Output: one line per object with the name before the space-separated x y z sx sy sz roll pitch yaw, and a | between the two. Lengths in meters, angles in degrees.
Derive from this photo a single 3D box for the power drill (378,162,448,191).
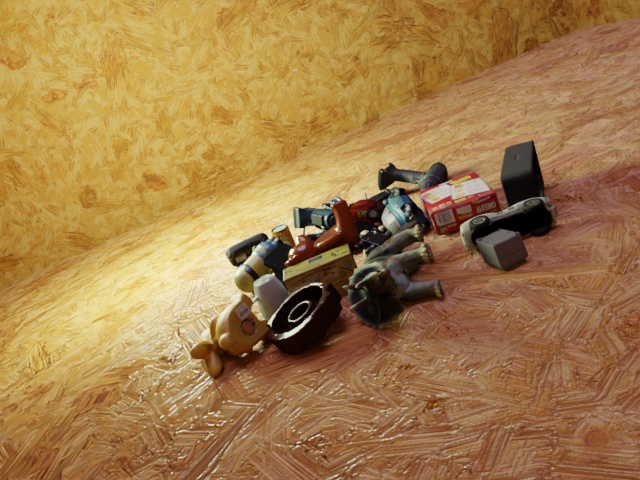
power drill | 0.286 -0.188 1.669 0.208 0.085 0.232 2 26 33

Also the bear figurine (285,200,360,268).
bear figurine | -0.002 0.000 1.332 0.196 0.132 0.120 -19 -15 8

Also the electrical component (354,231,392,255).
electrical component | 0.128 0.002 1.276 0.063 0.021 0.094 21 47 39

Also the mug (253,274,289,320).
mug | -0.121 0.141 1.258 0.109 0.107 0.081 -27 17 -18

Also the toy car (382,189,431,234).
toy car | 0.220 -0.058 1.431 0.103 0.109 0.162 -43 26 15

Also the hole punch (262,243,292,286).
hole punch | -0.084 0.083 1.436 0.116 0.092 0.142 20 35 22

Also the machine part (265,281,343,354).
machine part | -0.033 0.160 1.118 0.179 0.056 0.179 -35 20 15

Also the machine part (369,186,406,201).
machine part | 0.206 -0.141 1.753 0.139 0.039 0.084 -26 23 -11

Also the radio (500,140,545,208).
radio | 0.479 -0.136 1.258 0.073 0.131 0.229 -13 21 29

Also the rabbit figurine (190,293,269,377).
rabbit figurine | -0.209 0.222 1.181 0.173 0.121 0.162 -26 22 42

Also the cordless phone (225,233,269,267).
cordless phone | -0.235 0.025 1.763 0.147 0.088 0.184 -26 14 -6

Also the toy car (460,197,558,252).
toy car | 0.404 -0.032 1.152 0.202 0.073 0.056 -19 19 13

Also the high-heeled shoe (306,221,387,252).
high-heeled shoe | 0.068 0.003 1.519 0.249 0.086 0.145 -3 -10 8

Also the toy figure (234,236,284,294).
toy figure | -0.167 0.066 1.489 0.082 0.089 0.180 3 56 58

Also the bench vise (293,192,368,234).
bench vise | 0.045 -0.072 1.643 0.240 0.128 0.224 -8 -1 -25

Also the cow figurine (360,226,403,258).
cow figurine | 0.153 0.008 1.355 0.098 0.068 0.167 -17 22 4

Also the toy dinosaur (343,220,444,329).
toy dinosaur | 0.149 0.062 1.153 0.192 0.131 0.405 -19 12 11

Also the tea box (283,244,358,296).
tea box | 0.008 0.089 1.259 0.170 0.098 0.068 -21 19 3

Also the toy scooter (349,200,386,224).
toy scooter | 0.172 -0.078 1.532 0.135 0.075 0.184 6 9 44
